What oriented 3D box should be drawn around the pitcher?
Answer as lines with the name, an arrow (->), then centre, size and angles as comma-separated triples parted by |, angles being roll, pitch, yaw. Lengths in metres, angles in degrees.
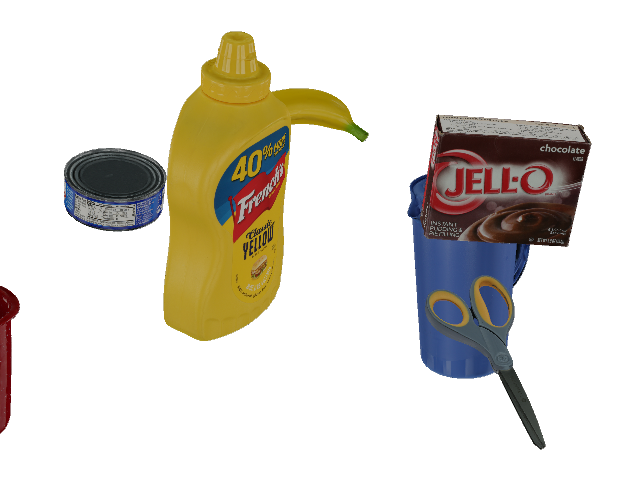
pitcher -> 0.186, 0.039, 1.316 | 0.149, 0.243, 0.145 | 1, 22, 9

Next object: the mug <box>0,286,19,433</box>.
mug -> -0.237, 0.079, 0.634 | 0.093, 0.081, 0.117 | 20, 24, 36

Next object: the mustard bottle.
mustard bottle -> -0.056, -0.037, 0.661 | 0.058, 0.192, 0.096 | 24, 37, 25

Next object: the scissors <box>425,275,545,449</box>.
scissors -> 0.148, 0.107, 0.991 | 0.096, 0.016, 0.201 | 2, 44, 0

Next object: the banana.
banana -> -0.037, -0.126, 1.102 | 0.197, 0.037, 0.070 | -11, 51, -37

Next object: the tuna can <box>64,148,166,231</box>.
tuna can -> -0.176, -0.044, 0.912 | 0.086, 0.034, 0.086 | 7, 33, -5

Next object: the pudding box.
pudding box -> 0.136, -0.044, 0.798 | 0.113, 0.090, 0.039 | 2, 34, -3
